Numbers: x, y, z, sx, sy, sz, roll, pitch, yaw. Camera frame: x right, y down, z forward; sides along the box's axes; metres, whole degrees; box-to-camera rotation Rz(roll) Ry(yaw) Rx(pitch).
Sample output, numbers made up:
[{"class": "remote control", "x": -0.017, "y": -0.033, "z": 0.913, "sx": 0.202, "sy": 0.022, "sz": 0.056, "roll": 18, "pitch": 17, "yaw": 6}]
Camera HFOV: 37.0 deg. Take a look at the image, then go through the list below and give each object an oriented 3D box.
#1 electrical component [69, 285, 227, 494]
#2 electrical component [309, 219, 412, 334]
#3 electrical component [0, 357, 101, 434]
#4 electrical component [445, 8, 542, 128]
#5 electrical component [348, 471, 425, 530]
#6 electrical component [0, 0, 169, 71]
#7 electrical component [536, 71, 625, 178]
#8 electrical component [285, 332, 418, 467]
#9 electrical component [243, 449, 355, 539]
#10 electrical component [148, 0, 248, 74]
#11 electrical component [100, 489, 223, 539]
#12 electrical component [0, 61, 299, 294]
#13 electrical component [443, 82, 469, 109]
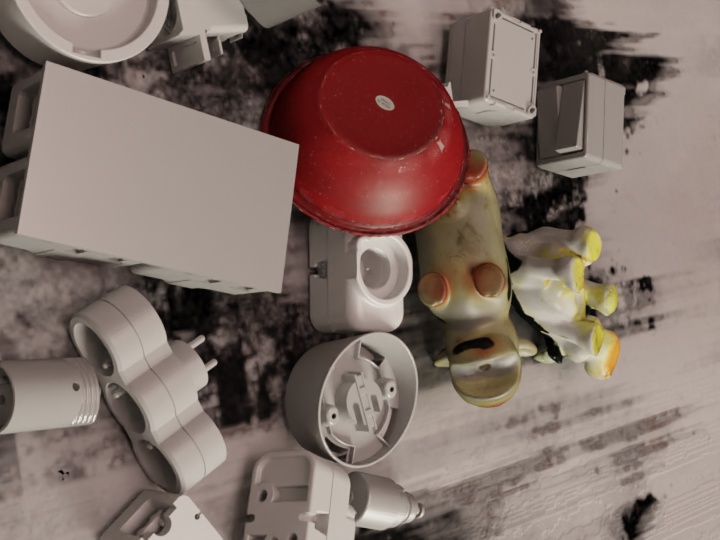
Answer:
[{"class": "electrical component", "x": -0.126, "y": 0.071, "z": 0.709, "sx": 0.074, "sy": 0.052, "sz": 0.138, "roll": -36, "pitch": 108, "yaw": -36}, {"class": "electrical component", "x": 0.000, "y": 0.000, "z": 0.814, "sx": 0.054, "sy": 0.059, "sz": 0.095, "roll": 3, "pitch": 84, "yaw": -39}, {"class": "electrical component", "x": -0.192, "y": 0.076, "z": 0.658, "sx": 0.081, "sy": 0.043, "sz": 0.043, "roll": 4, "pitch": 83, "yaw": -56}, {"class": "electrical component", "x": 0.111, "y": -0.176, "z": 0.920, "sx": 0.062, "sy": 0.061, "sz": 0.096, "roll": 13, "pitch": 78, "yaw": -38}, {"class": "electrical component", "x": 0.017, "y": 0.179, "z": 0.824, "sx": 0.078, "sy": 0.040, "sz": 0.040, "roll": 20, "pitch": 74, "yaw": -37}, {"class": "electrical component", "x": -0.183, "y": -0.178, "z": 0.681, "sx": 0.108, "sy": 0.060, "sz": 0.108, "roll": 4, "pitch": 83, "yaw": -39}, {"class": "electrical component", "x": 0.200, "y": -0.139, "z": 0.989, "sx": 0.061, "sy": 0.062, "sz": 0.096, "roll": 10, "pitch": 79, "yaw": -38}, {"class": "electrical component", "x": -0.005, "y": 0.096, "z": 0.798, "sx": 0.099, "sy": 0.064, "sz": 0.099, "roll": 4, "pitch": 83, "yaw": -39}, {"class": "electrical component", "x": -0.042, "y": 0.180, "z": 0.754, "sx": 0.059, "sy": 0.054, "sz": 0.095, "roll": 39, "pitch": 50, "yaw": -50}, {"class": "electrical component", "x": -0.115, "y": -0.182, "z": 0.750, "sx": 0.064, "sy": 0.042, "sz": 0.081, "roll": -15, "pitch": 96, "yaw": -43}, {"class": "electrical component", "x": -0.119, "y": 0.191, "z": 0.701, "sx": 0.050, "sy": 0.056, "sz": 0.089, "roll": -47, "pitch": 114, "yaw": -32}, {"class": "electrical component", "x": -0.138, "y": -0.052, "z": 0.705, "sx": 0.186, "sy": 0.060, "sz": 0.105, "roll": 14, "pitch": 77, "yaw": -37}, {"class": "electrical component", "x": 0.048, "y": -0.117, "z": 0.875, "sx": 0.081, "sy": 0.042, "sz": 0.063, "roll": -11, "pitch": 94, "yaw": -39}]
